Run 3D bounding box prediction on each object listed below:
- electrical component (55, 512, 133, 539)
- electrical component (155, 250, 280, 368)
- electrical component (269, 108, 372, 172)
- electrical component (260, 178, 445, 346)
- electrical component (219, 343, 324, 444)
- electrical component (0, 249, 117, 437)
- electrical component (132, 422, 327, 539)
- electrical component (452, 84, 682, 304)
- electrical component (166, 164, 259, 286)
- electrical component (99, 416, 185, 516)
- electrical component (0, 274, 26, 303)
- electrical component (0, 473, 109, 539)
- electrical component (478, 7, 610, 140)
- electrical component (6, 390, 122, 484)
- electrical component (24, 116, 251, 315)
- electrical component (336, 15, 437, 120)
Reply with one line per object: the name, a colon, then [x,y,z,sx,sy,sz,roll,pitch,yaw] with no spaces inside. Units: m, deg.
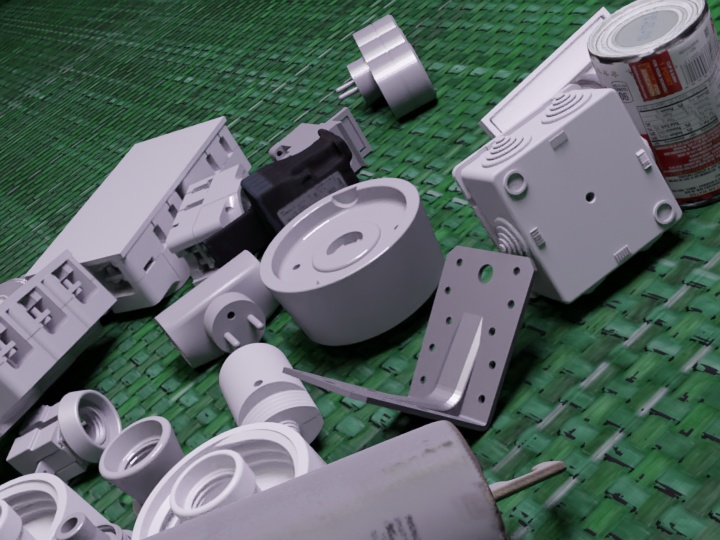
electrical component: [-0.130,0.149,0.546,0.043,0.062,0.043,-23,30,14]
electrical component: [-0.087,0.031,0.711,0.077,0.043,0.079,-38,29,-12]
electrical component: [-0.036,-0.089,0.856,0.081,0.042,0.064,-41,26,-19]
electrical component: [0.000,0.000,0.659,0.108,0.060,0.108,-23,29,14]
electrical component: [-0.049,0.077,0.603,0.043,0.043,0.081,-34,28,-5]
electrical component: [-0.240,0.060,0.750,0.089,0.061,0.150,-40,9,23]
electrical component: [-0.060,0.122,0.524,0.108,0.060,0.108,-23,29,14]
electrical component: [0.113,-0.041,0.578,0.100,0.099,0.048,-36,16,-9]
electrical component: [-0.103,-0.035,0.824,0.056,0.050,0.089,-21,30,19]
electrical component: [-0.109,0.114,0.589,0.045,0.055,0.045,-23,29,14]
electrical component: [-0.291,0.027,0.913,0.043,0.043,0.062,-21,29,17]
electrical component: [-0.193,0.161,0.591,0.108,0.060,0.108,-23,29,14]
electrical component: [0.134,-0.094,0.670,0.121,0.078,0.063,-43,2,-22]
electrical component: [-0.187,0.107,0.687,0.055,0.048,0.066,-29,28,20]
electrical component: [-0.175,-0.040,0.890,0.105,0.060,0.186,-11,34,32]
electrical component: [0.013,-0.167,0.919,0.074,0.052,0.138,-28,29,6]
